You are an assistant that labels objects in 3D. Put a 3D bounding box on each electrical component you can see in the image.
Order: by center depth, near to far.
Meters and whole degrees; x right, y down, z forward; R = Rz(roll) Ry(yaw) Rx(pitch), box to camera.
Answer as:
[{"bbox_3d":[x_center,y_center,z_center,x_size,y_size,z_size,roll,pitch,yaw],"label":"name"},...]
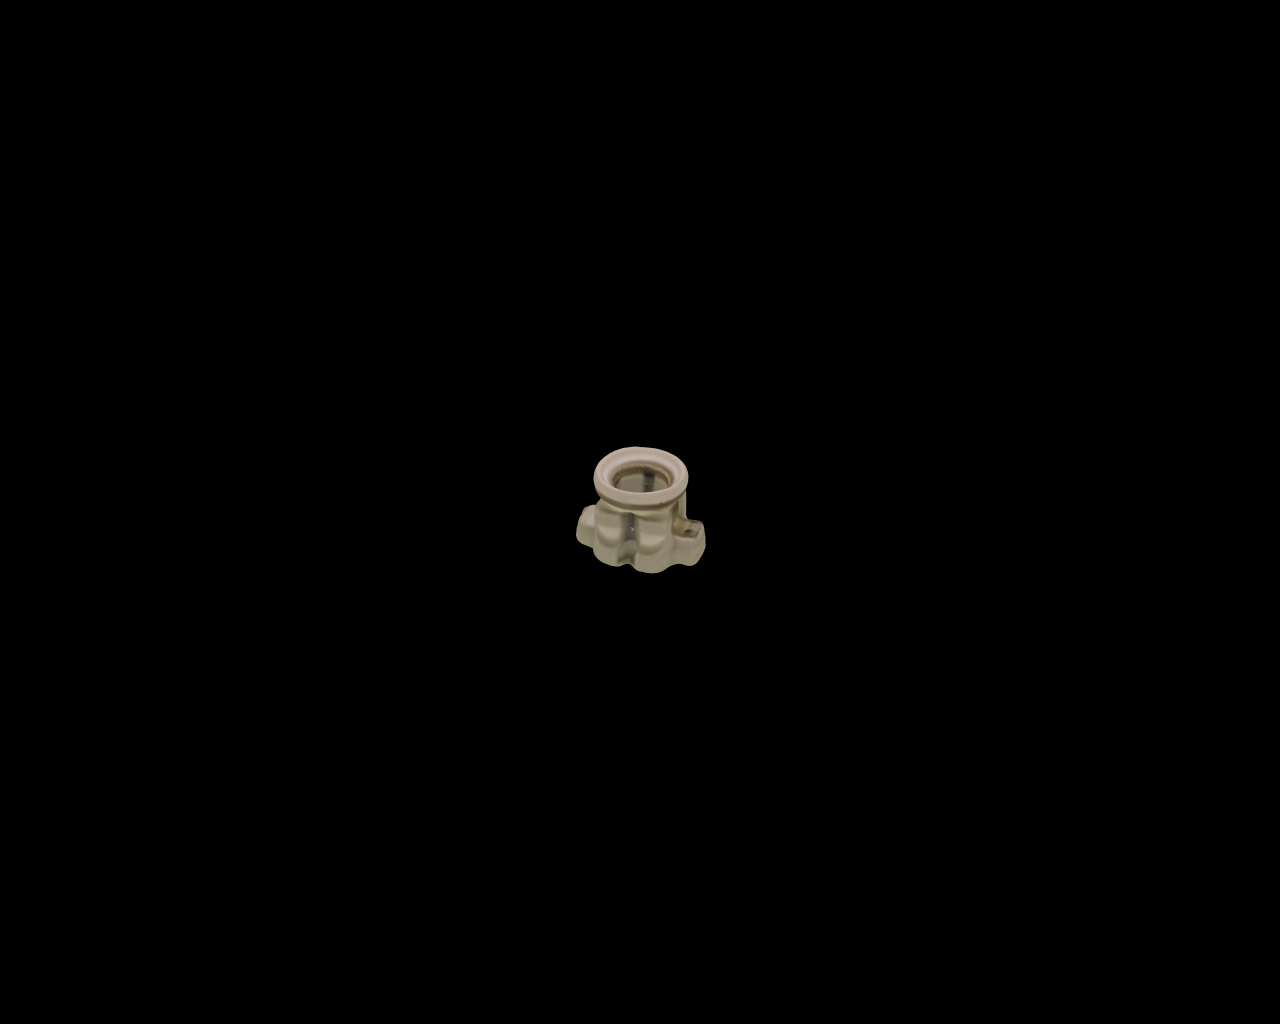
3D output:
[{"bbox_3d":[0.001,-0.003,0.650,0.078,0.056,0.058,11,36,16],"label":"electrical component"}]
